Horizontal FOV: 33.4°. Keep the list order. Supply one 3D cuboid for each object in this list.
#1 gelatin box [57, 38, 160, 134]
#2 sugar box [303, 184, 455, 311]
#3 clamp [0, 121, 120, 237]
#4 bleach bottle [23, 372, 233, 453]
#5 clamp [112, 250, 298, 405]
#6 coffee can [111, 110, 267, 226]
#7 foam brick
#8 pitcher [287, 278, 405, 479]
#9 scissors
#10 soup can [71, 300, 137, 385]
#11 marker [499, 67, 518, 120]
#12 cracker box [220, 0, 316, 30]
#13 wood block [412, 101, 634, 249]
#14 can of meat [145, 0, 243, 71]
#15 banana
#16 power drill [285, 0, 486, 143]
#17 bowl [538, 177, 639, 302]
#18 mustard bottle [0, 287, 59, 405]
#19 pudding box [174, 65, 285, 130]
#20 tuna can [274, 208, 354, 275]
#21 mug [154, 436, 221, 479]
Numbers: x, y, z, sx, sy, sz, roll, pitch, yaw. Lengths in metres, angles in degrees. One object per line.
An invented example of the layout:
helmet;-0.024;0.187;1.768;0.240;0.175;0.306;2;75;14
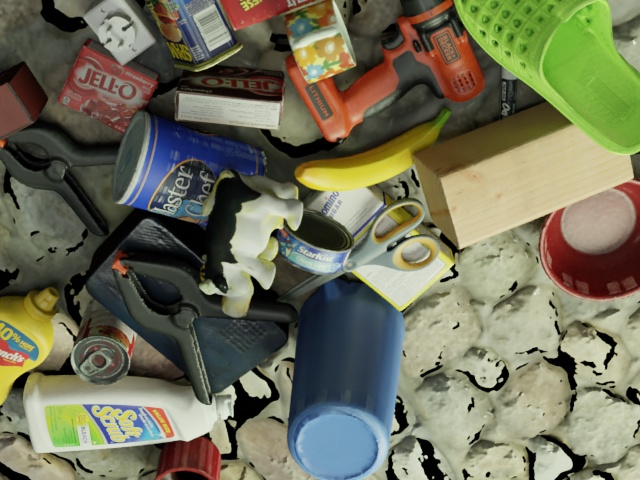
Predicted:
gelatin box;-0.230;-0.165;1.162;0.089;0.030;0.073;26;114;-14
sugar box;0.062;-0.004;1.242;0.176;0.048;0.093;41;110;-15
clamp;-0.291;-0.074;1.204;0.171;0.039;0.120;18;108;-8
bleach bottle;-0.236;0.210;1.339;0.251;0.068;0.102;-4;117;-2
clamp;-0.140;0.076;1.201;0.165;0.036;0.210;-39;110;14
coffee can;-0.142;-0.071;1.155;0.140;0.103;0.103;16;117;-23
foam brick;-0.332;-0.149;1.143;0.053;0.078;0.051;-26;114;10
pitcher;0.033;0.169;1.218;0.149;0.242;0.145;26;117;-8
scissors;0.053;0.034;1.223;0.096;0.016;0.202;41;107;-17
soup can;-0.253;0.116;1.266;0.068;0.102;0.068;0;117;-1
marker;0.209;-0.138;1.189;0.020;0.020;0.121;-2;118;0
cracker box;-0.052;-0.337;1.044;0.164;0.072;0.213;-16;118;19
wood block;0.219;-0.079;1.152;0.206;0.091;0.090;-22;115;-6
can of meat;-0.133;-0.225;1.093;0.057;0.102;0.084;-32;113;-15
banana;0.055;-0.090;1.166;0.197;0.037;0.070;-25;138;-22
power drill;0.061;-0.201;1.132;0.188;0.057;0.184;-25;108;13
bowl;0.329;-0.010;1.236;0.162;0.055;0.162;0;117;-1
mustard bottle;-0.380;0.124;1.293;0.096;0.058;0.192;40;110;-18
pudding box;-0.094;-0.154;1.136;0.113;0.090;0.039;3;118;-2
tuna can;-0.008;0.001;1.172;0.086;0.086;0.034;18;116;-10
mug;-0.173;0.315;1.381;0.093;0.081;0.117;13;116;-8
